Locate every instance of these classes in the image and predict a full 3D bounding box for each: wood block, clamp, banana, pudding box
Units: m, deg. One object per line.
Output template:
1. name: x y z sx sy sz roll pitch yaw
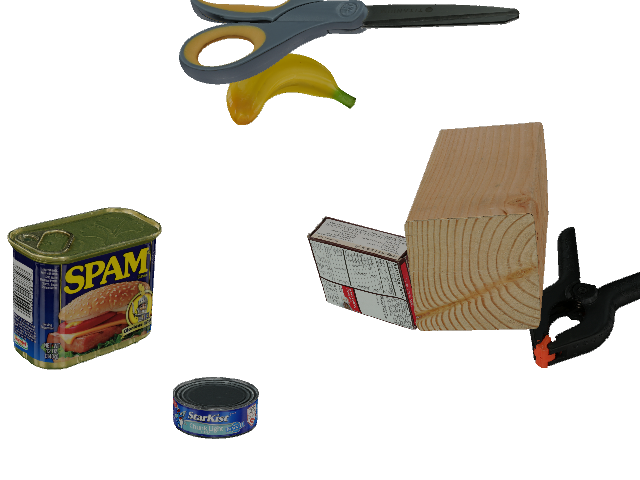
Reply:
1. wood block: 0.129 -0.017 0.835 0.091 0.090 0.206 -2 23 14
2. clamp: 0.245 0.051 1.026 0.171 0.039 0.120 -36 42 -28
3. banana: -0.036 -0.143 0.981 0.070 0.037 0.197 37 29 20
4. pudding box: 0.048 0.031 1.041 0.114 0.090 0.039 14 45 34

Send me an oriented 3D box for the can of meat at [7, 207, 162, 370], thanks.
1. can of meat: -0.160 0.032 0.728 0.058 0.084 0.101 24 28 37

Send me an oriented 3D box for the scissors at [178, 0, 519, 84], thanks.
1. scissors: 0.003 -0.117 0.615 0.202 0.096 0.016 17 -29 25

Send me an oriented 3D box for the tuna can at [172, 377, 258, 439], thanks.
1. tuna can: -0.105 0.167 1.067 0.086 0.034 0.086 2 13 -1
